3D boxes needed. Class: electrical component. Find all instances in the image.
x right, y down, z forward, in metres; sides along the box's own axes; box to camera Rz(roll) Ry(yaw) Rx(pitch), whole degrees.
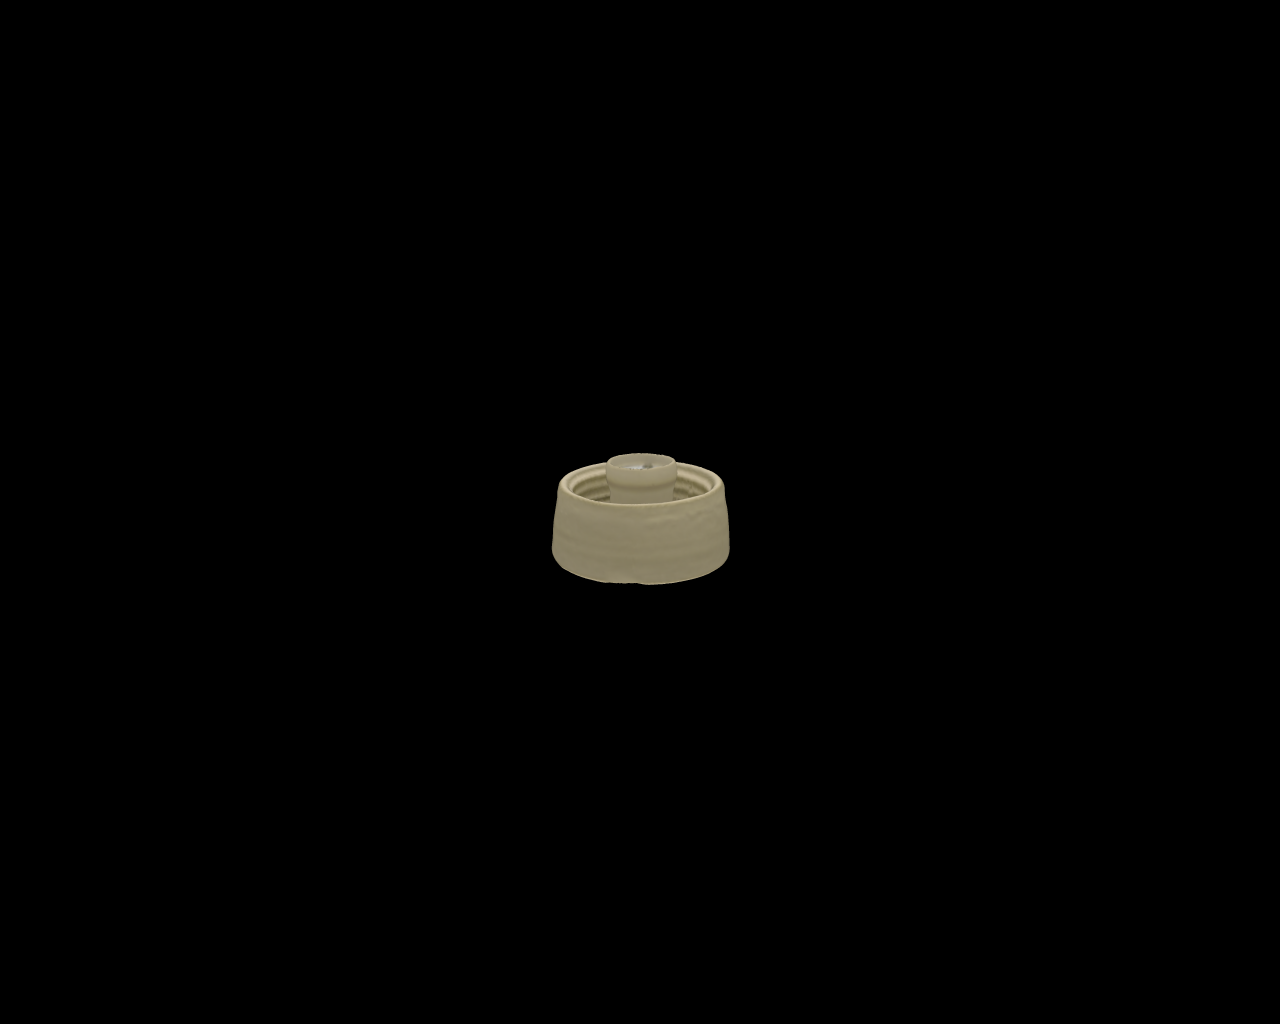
[{"bbox_3d":[0.001,-0.003,0.650,0.108,0.060,0.108,0,18,0],"label":"electrical component"}]
